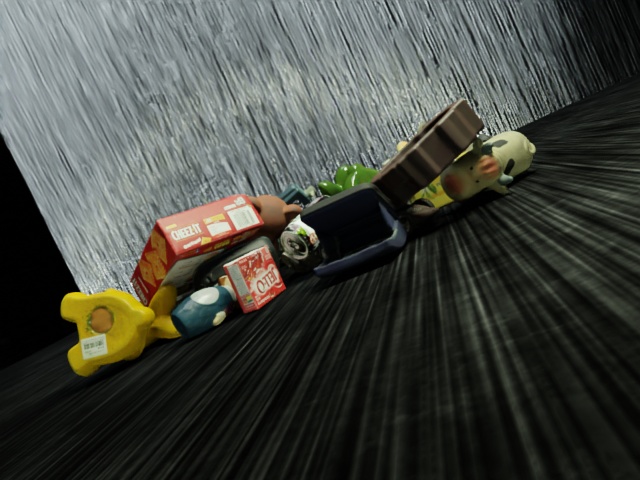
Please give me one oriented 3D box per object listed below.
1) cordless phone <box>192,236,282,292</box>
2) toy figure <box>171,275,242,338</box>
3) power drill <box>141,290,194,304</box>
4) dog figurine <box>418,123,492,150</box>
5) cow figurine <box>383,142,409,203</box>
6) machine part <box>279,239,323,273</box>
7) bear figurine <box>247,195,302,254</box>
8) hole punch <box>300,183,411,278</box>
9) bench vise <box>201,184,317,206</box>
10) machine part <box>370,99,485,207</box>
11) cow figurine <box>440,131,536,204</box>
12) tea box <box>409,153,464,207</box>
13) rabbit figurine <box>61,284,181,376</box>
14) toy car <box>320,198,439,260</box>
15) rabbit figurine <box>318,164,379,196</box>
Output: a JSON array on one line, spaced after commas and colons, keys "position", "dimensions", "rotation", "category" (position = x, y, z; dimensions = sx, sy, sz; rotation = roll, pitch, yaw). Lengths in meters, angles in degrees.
[{"position": [-0.148, 0.067, 0.931], "dimensions": [0.146, 0.088, 0.184], "rotation": [-27, -1, -20], "category": "cordless phone"}, {"position": [-0.140, 0.086, 0.781], "dimensions": [0.154, 0.064, 0.057], "rotation": [-33, -17, -37], "category": "toy figure"}, {"position": [-0.249, 0.099, 1.124], "dimensions": [0.207, 0.086, 0.232], "rotation": [-18, 3, 28], "category": "power drill"}, {"position": [0.303, -0.208, 1.166], "dimensions": [0.121, 0.172, 0.190], "rotation": [-40, 4, -31], "category": "dog figurine"}, {"position": [0.176, -0.134, 1.169], "dimensions": [0.098, 0.068, 0.167], "rotation": [-46, 29, 42], "category": "cow figurine"}, {"position": [-0.002, -0.003, 0.947], "dimensions": [0.079, 0.079, 0.243], "rotation": [-23, 5, 30], "category": "machine part"}, {"position": [-0.107, -0.006, 0.981], "dimensions": [0.120, 0.132, 0.196], "rotation": [9, -9, -19], "category": "bear figurine"}, {"position": [0.049, 0.000, 0.687], "dimensions": [0.142, 0.092, 0.115], "rotation": [-26, -26, 20], "category": "hole punch"}, {"position": [-0.116, -0.045, 1.160], "dimensions": [0.240, 0.223, 0.129], "rotation": [-39, 45, 11], "category": "bench vise"}, {"position": [0.147, -0.117, 0.746], "dimensions": [0.179, 0.056, 0.179], "rotation": [-43, 3, 3], "category": "machine part"}, {"position": [0.247, -0.106, 0.788], "dimensions": [0.195, 0.085, 0.127], "rotation": [-27, -2, -35], "category": "cow figurine"}, {"position": [0.234, -0.108, 0.951], "dimensions": [0.170, 0.068, 0.098], "rotation": [-24, 3, 8], "category": "tea box"}, {"position": [-0.293, 0.127, 0.834], "dimensions": [0.162, 0.122, 0.173], "rotation": [-23, -15, -5], "category": "rabbit figurine"}, {"position": [0.085, -0.018, 0.816], "dimensions": [0.202, 0.053, 0.089], "rotation": [-23, 1, 41], "category": "toy car"}, {"position": [0.066, -0.073, 1.117], "dimensions": [0.121, 0.159, 0.170], "rotation": [-38, -5, -28], "category": "rabbit figurine"}]
